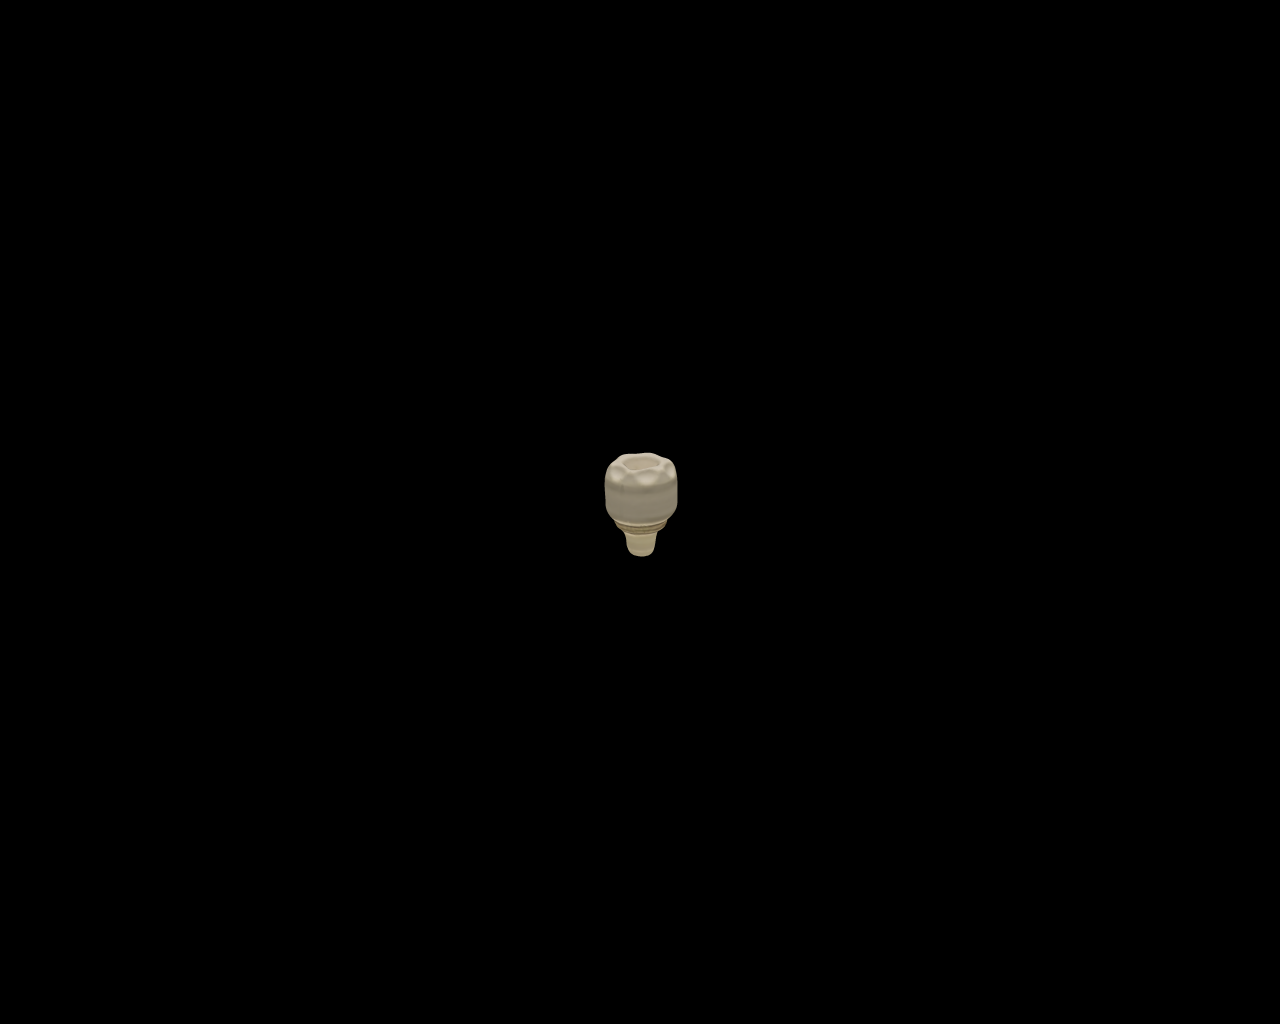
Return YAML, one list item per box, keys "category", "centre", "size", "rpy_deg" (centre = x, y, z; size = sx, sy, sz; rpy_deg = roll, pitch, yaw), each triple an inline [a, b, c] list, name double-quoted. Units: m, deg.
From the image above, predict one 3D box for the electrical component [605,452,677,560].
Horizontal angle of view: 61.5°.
- category: "electrical component"
  centre: [0.001, -0.003, 0.650]
  size: [0.043, 0.062, 0.043]
  rpy_deg: [0, 22, 0]
